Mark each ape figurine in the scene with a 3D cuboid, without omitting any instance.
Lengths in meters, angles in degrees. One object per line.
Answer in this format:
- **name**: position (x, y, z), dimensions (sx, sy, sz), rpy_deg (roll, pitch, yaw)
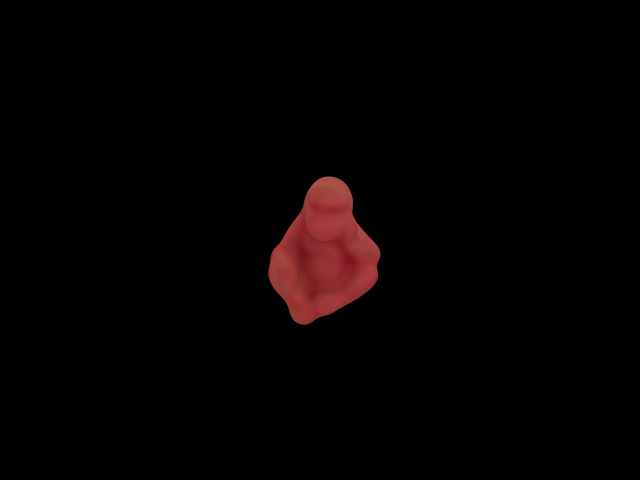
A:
- **ape figurine**: position (0.004, 0.001, 0.400), dimensions (0.077, 0.092, 0.076), rpy_deg (1, 23, 4)
